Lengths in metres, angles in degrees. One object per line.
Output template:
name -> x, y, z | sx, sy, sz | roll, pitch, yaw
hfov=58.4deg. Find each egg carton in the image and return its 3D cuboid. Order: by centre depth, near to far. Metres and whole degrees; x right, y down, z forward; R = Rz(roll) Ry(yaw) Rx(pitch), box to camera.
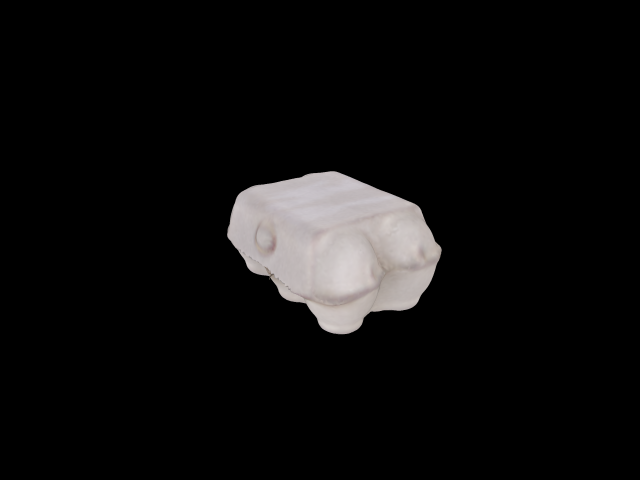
egg carton -> 0.004, 0.001, 0.400 | 0.107, 0.069, 0.149 | -16, 29, -32
